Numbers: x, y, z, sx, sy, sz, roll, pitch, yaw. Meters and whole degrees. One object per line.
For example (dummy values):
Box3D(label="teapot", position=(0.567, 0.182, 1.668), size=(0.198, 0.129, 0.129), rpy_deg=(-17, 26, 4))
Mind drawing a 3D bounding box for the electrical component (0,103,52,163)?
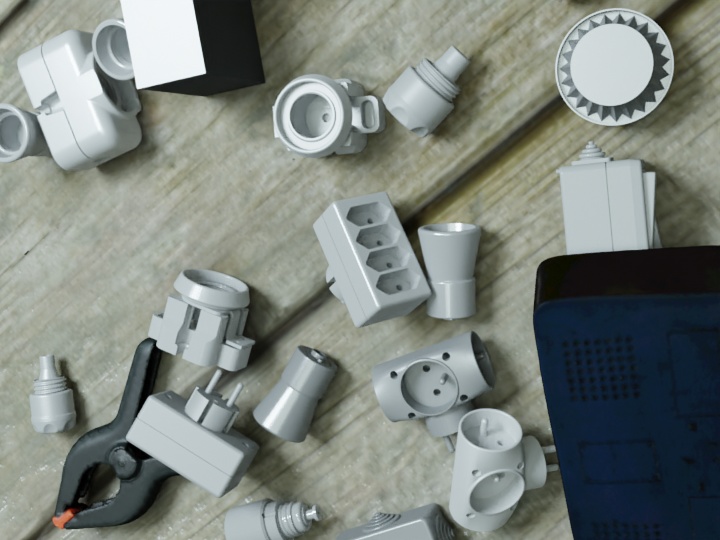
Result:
Box3D(label="electrical component", position=(-0.256, -0.105, 0.828), size=(0.044, 0.065, 0.044), rpy_deg=(2, 96, 17))

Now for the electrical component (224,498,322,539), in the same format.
Box3D(label="electrical component", position=(-0.066, 0.193, 0.816), size=(0.078, 0.040, 0.040), rpy_deg=(-19, 90, 18))

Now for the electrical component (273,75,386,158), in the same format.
Box3D(label="electrical component", position=(-0.028, -0.108, 0.763), size=(0.078, 0.057, 0.058), rpy_deg=(-2, 95, 17))

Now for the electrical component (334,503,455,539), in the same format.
Box3D(label="electrical component", position=(0.029, 0.226, 0.786), size=(0.100, 0.048, 0.099), rpy_deg=(-22, 89, 18))

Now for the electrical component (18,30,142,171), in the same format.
Box3D(label="electrical component", position=(-0.209, -0.130, 0.817), size=(0.059, 0.054, 0.095), rpy_deg=(-22, 90, 18))

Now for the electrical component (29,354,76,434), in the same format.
Box3D(label="electrical component", position=(-0.249, 0.099, 0.865), size=(0.035, 0.035, 0.061), rpy_deg=(-5, 92, 17))

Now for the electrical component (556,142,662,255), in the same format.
Box3D(label="electrical component", position=(0.166, -0.038, 0.709), size=(0.061, 0.062, 0.096), rpy_deg=(-5, 95, 17))

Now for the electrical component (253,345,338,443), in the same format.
Box3D(label="electrical component", position=(-0.045, 0.089, 0.799), size=(0.044, 0.044, 0.065), rpy_deg=(31, 99, 12))

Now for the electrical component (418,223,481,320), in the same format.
Box3D(label="electrical component", position=(0.064, 0.002, 0.756), size=(0.044, 0.044, 0.065), rpy_deg=(1, 101, 17))

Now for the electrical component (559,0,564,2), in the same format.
Box3D(label="electrical component", position=(0.146, -0.208, 0.705), size=(0.055, 0.045, 0.045), rpy_deg=(-30, 87, 18))

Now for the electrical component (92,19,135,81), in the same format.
Box3D(label="electrical component", position=(-0.160, -0.169, 0.792), size=(0.044, 0.065, 0.044), rpy_deg=(10, 118, 21))

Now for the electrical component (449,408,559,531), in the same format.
Box3D(label="electrical component", position=(0.104, 0.137, 0.751), size=(0.079, 0.044, 0.077), rpy_deg=(-7, 125, -14))

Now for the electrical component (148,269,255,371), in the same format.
Box3D(label="electrical component", position=(-0.115, 0.034, 0.805), size=(0.078, 0.058, 0.057), rpy_deg=(21, 103, 18))

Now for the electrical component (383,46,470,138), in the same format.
Box3D(label="electrical component", position=(0.049, -0.126, 0.745), size=(0.043, 0.043, 0.062), rpy_deg=(45, 105, 8))

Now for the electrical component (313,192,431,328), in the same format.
Box3D(label="electrical component", position=(0.000, 0.000, 0.769), size=(0.076, 0.047, 0.083), rpy_deg=(-44, 65, 54))

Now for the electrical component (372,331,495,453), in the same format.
Box3D(label="electrical component", position=(0.059, 0.092, 0.765), size=(0.077, 0.044, 0.079), rpy_deg=(-21, 98, 17))

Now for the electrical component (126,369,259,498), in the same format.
Box3D(label="electrical component", position=(-0.113, 0.111, 0.792), size=(0.083, 0.047, 0.075), rpy_deg=(30, 94, 8))
